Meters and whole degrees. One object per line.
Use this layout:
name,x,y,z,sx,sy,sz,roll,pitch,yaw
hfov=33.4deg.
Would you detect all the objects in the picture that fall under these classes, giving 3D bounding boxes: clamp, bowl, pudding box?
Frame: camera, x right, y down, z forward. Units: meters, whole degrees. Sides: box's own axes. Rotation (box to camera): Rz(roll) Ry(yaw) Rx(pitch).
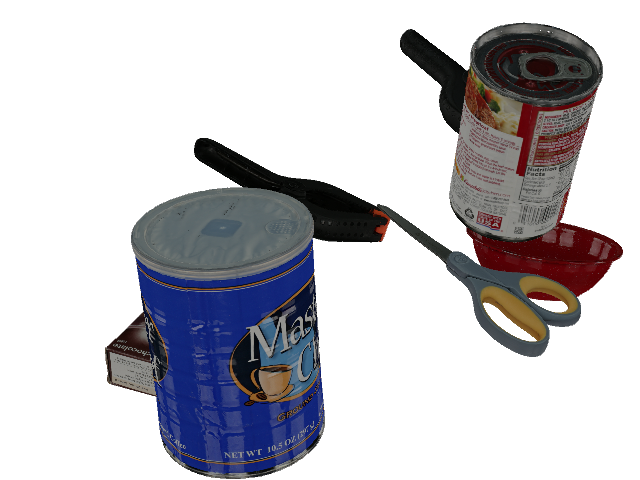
clamp,0.137,-0.148,1.012,0.120,0.039,0.171,1,45,0
bowl,0.230,0.022,1.116,0.162,0.055,0.162,5,17,-2
clamp,-0.036,-0.035,1.027,0.210,0.036,0.164,18,25,-2
pudding box,-0.097,0.089,0.833,0.114,0.039,0.090,10,27,18

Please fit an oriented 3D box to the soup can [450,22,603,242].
soup can,0.109,-0.057,0.583,0.068,0.068,0.102,1,-45,-1

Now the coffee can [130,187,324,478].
coffee can,-0.051,0.053,0.630,0.103,0.140,0.103,-3,27,1

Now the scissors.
scissors,0.133,0.021,0.871,0.096,0.016,0.202,-10,41,-24
